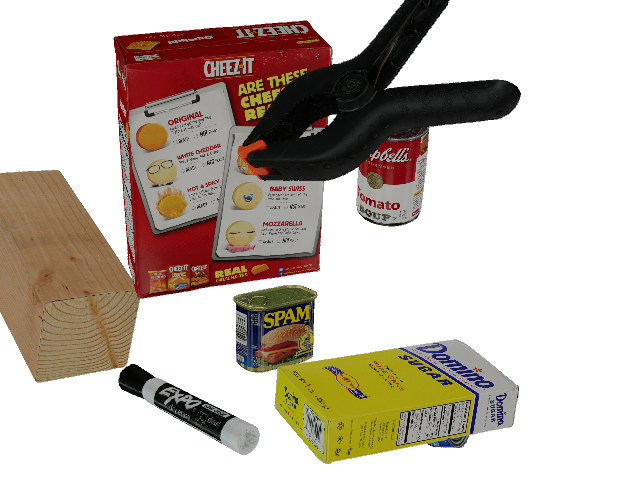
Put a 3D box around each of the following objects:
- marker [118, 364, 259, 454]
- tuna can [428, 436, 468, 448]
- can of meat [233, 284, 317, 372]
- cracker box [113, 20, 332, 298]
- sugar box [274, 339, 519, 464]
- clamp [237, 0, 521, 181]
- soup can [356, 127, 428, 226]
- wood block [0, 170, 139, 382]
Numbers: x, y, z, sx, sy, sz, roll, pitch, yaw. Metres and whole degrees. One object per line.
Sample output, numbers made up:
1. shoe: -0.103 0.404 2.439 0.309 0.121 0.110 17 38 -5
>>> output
1. marker: -0.086 0.104 0.671 0.121 0.020 0.020 18 12 40
2. tuna can: 0.139 0.188 1.192 0.034 0.086 0.086 -4 -2 29
3. can of meat: -0.055 0.106 1.292 0.101 0.084 0.058 -10 18 -36
4. cracker box: -0.081 -0.066 0.883 0.164 0.214 0.072 -8 34 -17
5. sugar box: 0.062 0.126 0.863 0.176 0.048 0.093 -9 25 -26
6. clamp: 0.034 -0.081 0.646 0.039 0.171 0.120 49 6 -45
7. soup can: 0.070 -0.074 1.060 0.068 0.102 0.068 1 35 -1
8. wood block: -0.255 0.026 1.001 0.090 0.091 0.206 -7 38 -34
